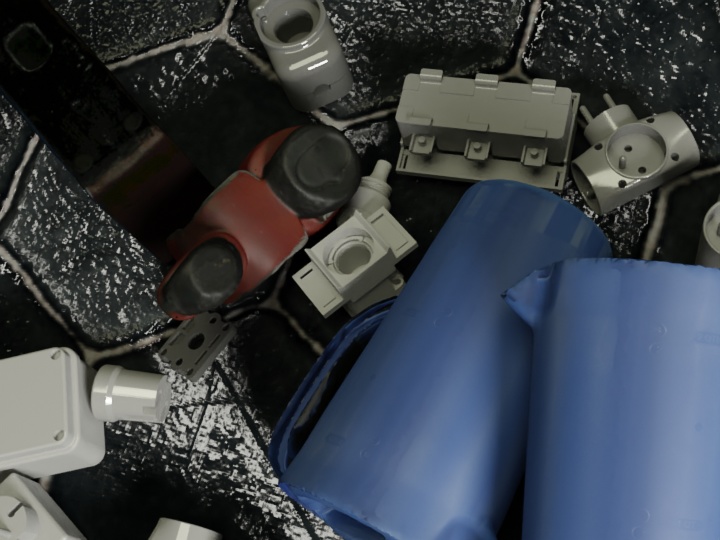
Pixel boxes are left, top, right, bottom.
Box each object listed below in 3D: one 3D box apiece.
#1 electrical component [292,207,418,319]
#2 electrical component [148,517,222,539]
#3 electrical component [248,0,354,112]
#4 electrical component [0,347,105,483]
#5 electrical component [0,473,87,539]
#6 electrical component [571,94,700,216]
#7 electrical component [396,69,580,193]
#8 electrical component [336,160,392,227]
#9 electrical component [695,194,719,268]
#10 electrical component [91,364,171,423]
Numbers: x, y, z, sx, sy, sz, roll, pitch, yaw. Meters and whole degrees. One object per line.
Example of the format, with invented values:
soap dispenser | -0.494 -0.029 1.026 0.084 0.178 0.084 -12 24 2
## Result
electrical component | 0.000 0.000 0.748 0.081 0.063 0.042 -38 57 -4
electrical component | -0.138 0.202 0.705 0.079 0.043 0.077 9 70 16
electrical component | -0.047 -0.180 0.838 0.054 0.059 0.095 -24 64 2
electrical component | -0.245 0.106 0.763 0.113 0.057 0.078 -13 65 7
electrical component | -0.232 0.173 0.720 0.066 0.076 0.047 40 81 24
electrical component | 0.183 -0.089 0.754 0.077 0.044 0.079 -27 68 0
electrical component | 0.091 -0.104 0.773 0.121 0.063 0.078 8 70 16
electrical component | 0.007 -0.052 0.785 0.035 0.035 0.061 16 70 19
electrical component | 0.246 -0.027 0.697 0.043 0.077 0.079 16 71 19
electrical component | -0.161 0.089 0.761 0.046 0.040 0.040 5 69 9
